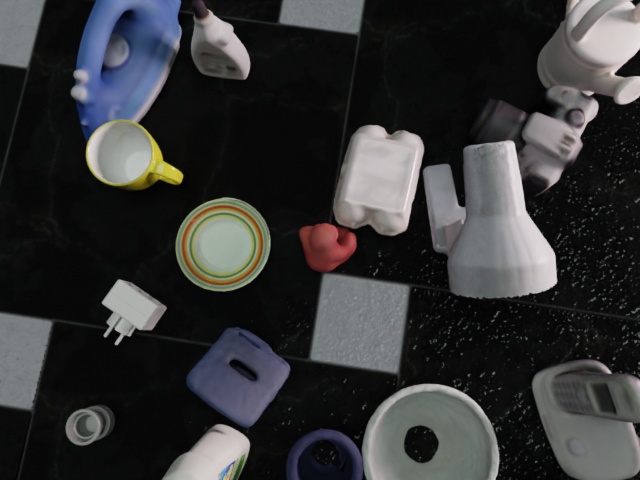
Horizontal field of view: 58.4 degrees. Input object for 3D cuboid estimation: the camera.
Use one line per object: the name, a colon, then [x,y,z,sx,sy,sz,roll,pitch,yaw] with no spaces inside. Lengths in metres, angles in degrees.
camera: [0.283,-0.153,0.777,0.136,0.101,0.143,29,83,6]

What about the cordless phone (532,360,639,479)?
cordless phone: [0.334,0.217,0.673,0.094,0.185,0.147,-19,81,-2]

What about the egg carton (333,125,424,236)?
egg carton: [0.080,-0.083,0.786,0.107,0.069,0.150,12,81,3]

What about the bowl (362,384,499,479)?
bowl: [0.134,0.264,0.725,0.167,0.075,0.167,0,81,1]

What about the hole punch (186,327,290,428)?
hole punch: [-0.103,0.172,0.737,0.108,0.091,0.101,34,83,6]

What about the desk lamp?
desk lamp: [0.197,-0.025,0.701,0.118,0.213,0.203,-8,81,0]

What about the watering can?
watering can: [0.370,-0.262,0.746,0.101,0.194,0.173,-37,82,-4]

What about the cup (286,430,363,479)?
cup: [0.014,0.289,0.714,0.092,0.095,0.117,-32,81,-4]

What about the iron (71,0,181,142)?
iron: [-0.287,-0.251,0.784,0.118,0.141,0.258,17,81,4]

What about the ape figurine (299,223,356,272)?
ape figurine: [0.007,0.003,0.762,0.077,0.092,0.076,30,83,6]

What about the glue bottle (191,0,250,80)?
glue bottle: [-0.143,-0.271,0.768,0.078,0.173,0.037,10,81,3]
